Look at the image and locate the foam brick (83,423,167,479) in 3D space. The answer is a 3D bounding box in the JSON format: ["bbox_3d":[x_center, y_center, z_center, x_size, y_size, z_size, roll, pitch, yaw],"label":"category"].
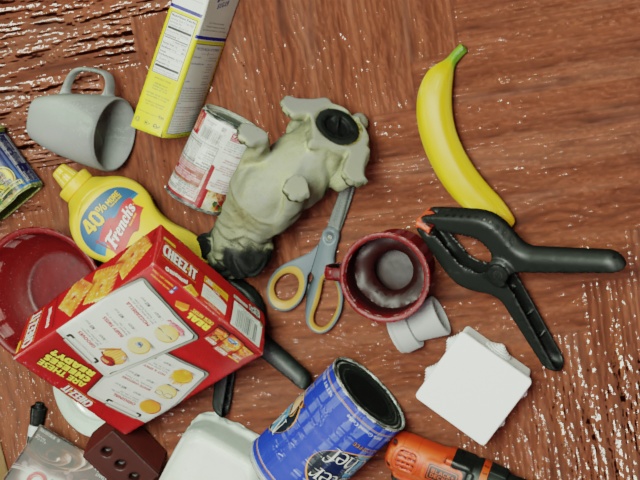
[{"bbox_3d":[-0.224,0.246,1.229,0.053,0.051,0.078,-40,103,17],"label":"foam brick"}]

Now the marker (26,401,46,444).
[{"bbox_3d":[-0.347,0.253,1.290,0.020,0.020,0.121,13,101,13],"label":"marker"}]

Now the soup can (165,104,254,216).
[{"bbox_3d":[-0.116,-0.087,1.152,0.068,0.068,0.102,29,104,9],"label":"soup can"}]

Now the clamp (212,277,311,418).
[{"bbox_3d":[-0.097,0.114,1.192,0.120,0.039,0.171,-30,85,12],"label":"clamp"}]

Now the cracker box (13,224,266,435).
[{"bbox_3d":[-0.189,0.100,1.133,0.214,0.072,0.164,-32,122,26],"label":"cracker box"}]

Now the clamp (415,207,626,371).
[{"bbox_3d":[0.195,0.023,1.078,0.210,0.036,0.165,38,133,10],"label":"clamp"}]

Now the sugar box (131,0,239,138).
[{"bbox_3d":[-0.140,-0.197,1.129,0.048,0.093,0.176,21,102,10],"label":"sugar box"}]

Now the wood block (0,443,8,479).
[{"bbox_3d":[-0.424,0.339,1.286,0.090,0.090,0.206,-12,95,16],"label":"wood block"}]

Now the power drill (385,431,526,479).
[{"bbox_3d":[0.139,0.317,1.151,0.184,0.057,0.188,20,100,15],"label":"power drill"}]

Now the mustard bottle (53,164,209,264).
[{"bbox_3d":[-0.216,-0.013,1.176,0.191,0.058,0.096,42,87,-4],"label":"mustard bottle"}]

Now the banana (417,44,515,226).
[{"bbox_3d":[0.142,-0.098,1.097,0.070,0.037,0.198,-15,94,17],"label":"banana"}]

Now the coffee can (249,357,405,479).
[{"bbox_3d":[0.007,0.210,1.145,0.103,0.102,0.140,45,106,5],"label":"coffee can"}]

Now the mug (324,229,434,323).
[{"bbox_3d":[0.063,0.033,1.114,0.117,0.081,0.093,-2,97,15],"label":"mug"}]

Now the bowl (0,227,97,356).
[{"bbox_3d":[-0.310,0.061,1.232,0.162,0.055,0.162,2,99,15],"label":"bowl"}]

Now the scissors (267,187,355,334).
[{"bbox_3d":[-0.008,0.001,1.163,0.096,0.016,0.202,6,99,14],"label":"scissors"}]

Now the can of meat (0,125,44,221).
[{"bbox_3d":[-0.383,-0.069,1.233,0.102,0.057,0.084,-36,91,18],"label":"can of meat"}]

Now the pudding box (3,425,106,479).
[{"bbox_3d":[-0.305,0.284,1.248,0.113,0.039,0.090,30,71,4],"label":"pudding box"}]
